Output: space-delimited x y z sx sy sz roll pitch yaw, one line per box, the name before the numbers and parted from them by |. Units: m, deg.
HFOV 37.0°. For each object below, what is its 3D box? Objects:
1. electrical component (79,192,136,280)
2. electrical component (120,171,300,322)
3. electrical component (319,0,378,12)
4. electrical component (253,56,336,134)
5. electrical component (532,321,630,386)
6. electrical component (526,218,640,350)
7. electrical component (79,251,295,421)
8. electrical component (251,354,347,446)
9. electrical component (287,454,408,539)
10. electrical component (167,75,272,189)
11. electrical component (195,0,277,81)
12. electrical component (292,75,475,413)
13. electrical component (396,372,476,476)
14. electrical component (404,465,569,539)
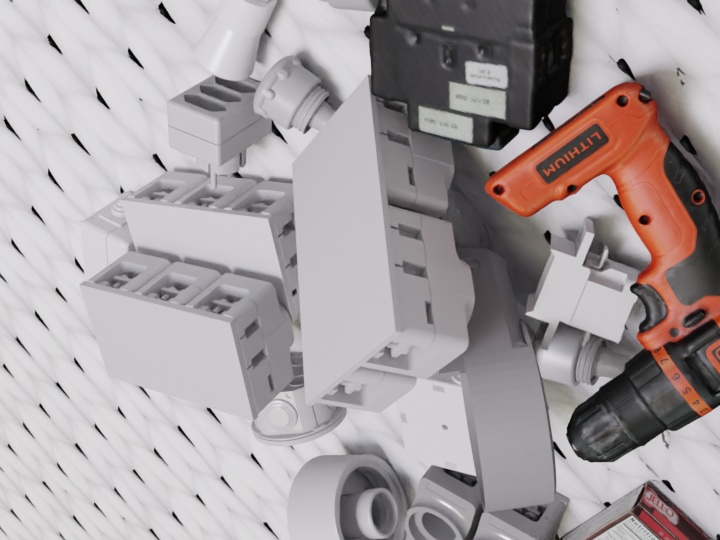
electrical component | -0.196 -0.017 0.922 0.061 0.062 0.096 25 132 21
electrical component | -0.103 -0.023 0.847 0.150 0.062 0.089 9 124 33
electrical component | -0.013 -0.186 0.680 0.078 0.040 0.040 13 126 30
electrical component | -0.040 -0.115 0.748 0.062 0.048 0.048 35 135 2
electrical component | 0.149 0.058 0.725 0.062 0.043 0.043 16 128 27
electrical component | 0.143 0.013 0.684 0.064 0.042 0.081 20 108 4
electrical component | -0.130 0.046 0.824 0.150 0.062 0.089 12 126 31
electrical component | -0.054 0.107 0.890 0.080 0.080 0.051 2 115 37
electrical component | -0.003 0.206 0.902 0.060 0.108 0.108 -16 109 37
electrical component | -0.102 -0.096 0.793 0.047 0.066 0.076 23 131 23
electrical component | -0.084 -0.170 0.746 0.044 0.044 0.065 39 131 8
electrical component | 0.011 -0.015 0.692 0.060 0.186 0.105 13 145 -28
electrical component | 0.075 0.105 0.811 0.100 0.048 0.099 9 124 33
electrical component | 0.091 0.241 0.885 0.105 0.060 0.186 26 132 21
